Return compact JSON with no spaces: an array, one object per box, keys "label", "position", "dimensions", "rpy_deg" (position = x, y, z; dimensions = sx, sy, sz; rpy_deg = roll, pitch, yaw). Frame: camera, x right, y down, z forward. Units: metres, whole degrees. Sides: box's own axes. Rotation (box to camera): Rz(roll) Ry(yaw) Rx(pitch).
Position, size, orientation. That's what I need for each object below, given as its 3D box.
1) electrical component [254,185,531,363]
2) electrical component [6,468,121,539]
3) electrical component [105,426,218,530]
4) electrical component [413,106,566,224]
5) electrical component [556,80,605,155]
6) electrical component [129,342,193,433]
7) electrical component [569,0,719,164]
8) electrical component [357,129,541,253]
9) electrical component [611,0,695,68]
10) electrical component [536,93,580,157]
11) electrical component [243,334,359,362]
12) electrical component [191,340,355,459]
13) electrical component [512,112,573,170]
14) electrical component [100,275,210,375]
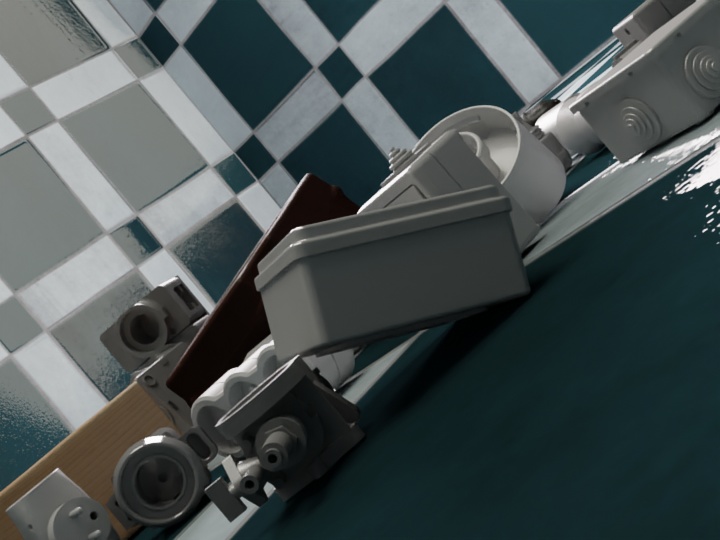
[{"label":"electrical component","position":[0.012,0.005,0.534],"dimensions":[0.109,0.056,0.109],"rpy_deg":[-13,-5,-17]},{"label":"electrical component","position":[-0.187,0.170,0.706],"dimensions":[0.043,0.077,0.079],"rpy_deg":[-41,3,-34]},{"label":"electrical component","position":[-0.130,0.137,0.703],"dimensions":[0.078,0.058,0.057],"rpy_deg":[-40,0,-8]},{"label":"electrical component","position":[0.079,-0.059,0.713],"dimensions":[0.099,0.064,0.099],"rpy_deg":[-22,48,27]},{"label":"electrical component","position":[0.172,-0.111,0.776],"dimensions":[0.045,0.045,0.055],"rpy_deg":[-40,3,-14]},{"label":"electrical component","position":[-0.167,0.124,1.009],"dimensions":[0.048,0.100,0.100],"rpy_deg":[-53,-5,32]},{"label":"electrical component","position":[0.182,-0.112,0.615],"dimensions":[0.100,0.048,0.100],"rpy_deg":[-41,3,-22]},{"label":"electrical component","position":[0.045,-0.031,0.633],"dimensions":[0.061,0.096,0.062],"rpy_deg":[-45,5,-40]},{"label":"electrical component","position":[0.191,-0.136,0.703],"dimensions":[0.077,0.065,0.047],"rpy_deg":[-40,2,-3]},{"label":"electrical component","position":[0.177,-0.120,0.870],"dimensions":[0.043,0.043,0.081],"rpy_deg":[-40,3,-17]},{"label":"electrical component","position":[-0.046,0.067,0.811],"dimensions":[0.083,0.047,0.075],"rpy_deg":[-40,9,12]},{"label":"electrical component","position":[-0.052,0.072,0.728],"dimensions":[0.138,0.052,0.074],"rpy_deg":[-37,4,43]},{"label":"electrical component","position":[0.139,-0.099,0.856],"dimensions":[0.035,0.061,0.035],"rpy_deg":[-40,2,2]},{"label":"electrical component","position":[-0.179,0.094,1.093],"dimensions":[0.089,0.150,0.061],"rpy_deg":[-39,1,13]}]
